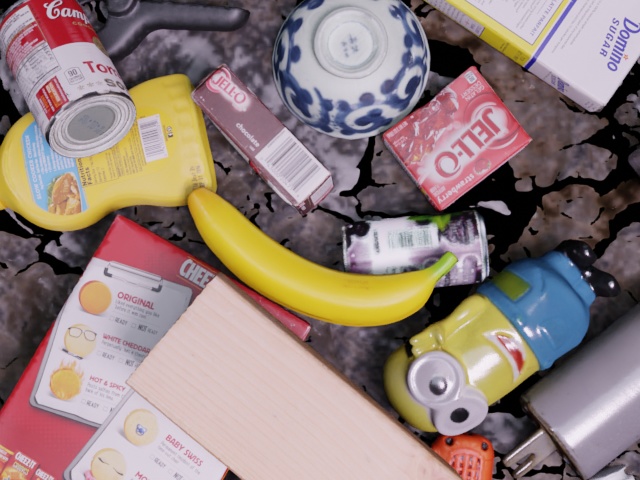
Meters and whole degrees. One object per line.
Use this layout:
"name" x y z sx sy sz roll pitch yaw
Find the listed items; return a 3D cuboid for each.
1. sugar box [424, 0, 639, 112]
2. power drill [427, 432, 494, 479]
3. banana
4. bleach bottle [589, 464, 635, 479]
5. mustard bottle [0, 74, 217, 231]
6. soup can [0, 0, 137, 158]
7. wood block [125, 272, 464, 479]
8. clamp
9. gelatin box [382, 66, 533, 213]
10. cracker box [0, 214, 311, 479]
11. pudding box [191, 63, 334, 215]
"sugar box" 0.163 -0.183 0.806 0.176 0.048 0.093 35 89 0
"power drill" 0.029 0.223 0.782 0.187 0.057 0.184 8 84 0
"banana" -0.006 0.019 0.756 0.198 0.037 0.069 15 77 4
"bleach bottle" 0.246 0.285 0.752 0.102 0.068 0.251 -17 83 -38
"mustard bottle" -0.180 -0.058 0.804 0.191 0.058 0.096 -13 84 1
"soup can" -0.181 -0.117 0.758 0.068 0.068 0.102 -31 66 0
"wood block" -0.017 0.121 0.707 0.206 0.090 0.091 40 87 -2
"clamp" -0.142 -0.179 0.821 0.171 0.039 0.120 -36 81 6
"gelatin box" 0.103 -0.076 0.808 0.089 0.030 0.073 -37 86 0
"cracker box" -0.128 0.114 0.787 0.164 0.072 0.213 30 87 2
"pudding box" -0.040 -0.072 0.784 0.039 0.090 0.113 -42 86 1
